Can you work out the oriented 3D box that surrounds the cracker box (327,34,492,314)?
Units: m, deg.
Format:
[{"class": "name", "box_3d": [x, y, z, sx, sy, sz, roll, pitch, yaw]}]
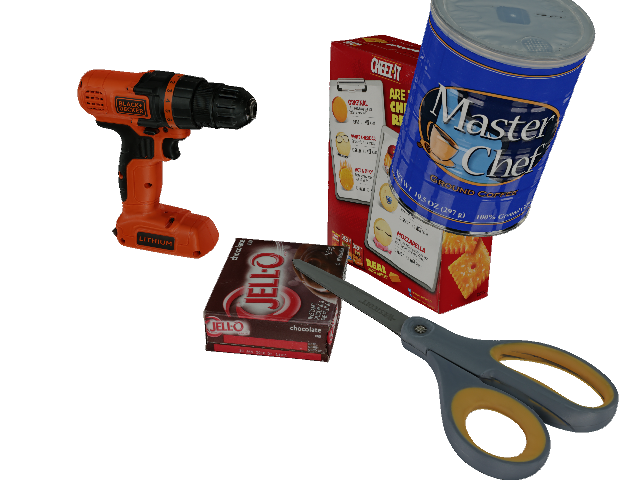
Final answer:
[{"class": "cracker box", "box_3d": [0.082, -0.064, 0.965, 0.071, 0.214, 0.164, -16, 29, -34]}]

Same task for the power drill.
[{"class": "power drill", "box_3d": [-0.145, -0.077, 1.060, 0.185, 0.188, 0.057, 10, 30, 19]}]

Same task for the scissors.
[{"class": "scissors", "box_3d": [0.050, 0.064, 0.555, 0.202, 0.016, 0.096, 17, 42, 24]}]

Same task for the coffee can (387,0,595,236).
[{"class": "coffee can", "box_3d": [0.108, -0.088, 0.699, 0.102, 0.140, 0.103, 7, 41, -6]}]

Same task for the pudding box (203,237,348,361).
[{"class": "pudding box", "box_3d": [-0.030, 0.041, 0.781, 0.090, 0.039, 0.113, 5, 27, 6]}]
